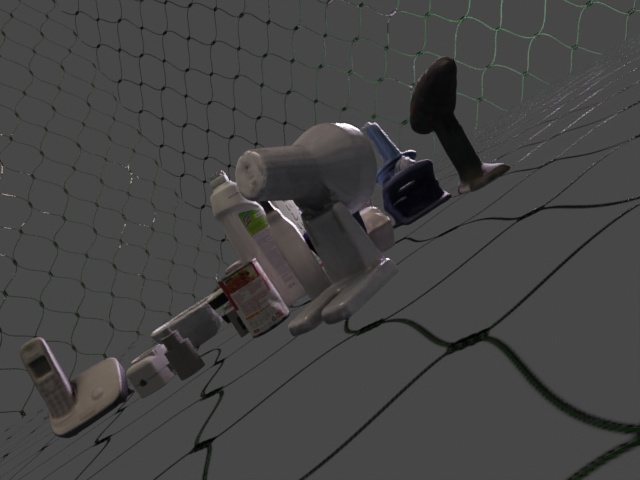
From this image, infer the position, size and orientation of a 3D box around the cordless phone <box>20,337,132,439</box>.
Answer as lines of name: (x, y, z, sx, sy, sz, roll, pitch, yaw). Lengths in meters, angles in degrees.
cordless phone: (-0.437, 0.239, 1.015, 0.147, 0.185, 0.094, -32, 4, -3)

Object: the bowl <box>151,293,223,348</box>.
bowl: (-0.261, 0.181, 1.192, 0.167, 0.075, 0.167, -32, 4, 3)

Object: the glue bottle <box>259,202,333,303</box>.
glue bottle: (-0.036, 0.011, 0.784, 0.037, 0.173, 0.078, -32, 4, -4)

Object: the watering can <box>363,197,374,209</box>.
watering can: (0.057, -0.097, 1.288, 0.172, 0.194, 0.101, -30, 5, 31)

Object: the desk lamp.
desk lamp: (0.002, -0.030, 0.690, 0.117, 0.213, 0.204, -29, 5, 40)

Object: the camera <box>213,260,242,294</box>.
camera: (-0.207, 0.109, 1.491, 0.136, 0.101, 0.143, -31, 4, 14)

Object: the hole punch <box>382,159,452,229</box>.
hole punch: (0.162, -0.082, 1.026, 0.109, 0.091, 0.101, -32, 4, -6)

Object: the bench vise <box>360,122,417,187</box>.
bench vise: (0.183, -0.196, 1.350, 0.122, 0.220, 0.207, -33, 4, -18)

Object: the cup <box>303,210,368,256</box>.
cup: (0.033, 0.011, 0.835, 0.092, 0.095, 0.117, -33, 4, -10)

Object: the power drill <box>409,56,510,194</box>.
power drill: (0.223, -0.185, 0.954, 0.075, 0.208, 0.229, -32, 4, -5)

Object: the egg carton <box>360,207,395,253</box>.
egg carton: (0.068, -0.004, 0.948, 0.107, 0.069, 0.150, -32, 4, 1)
